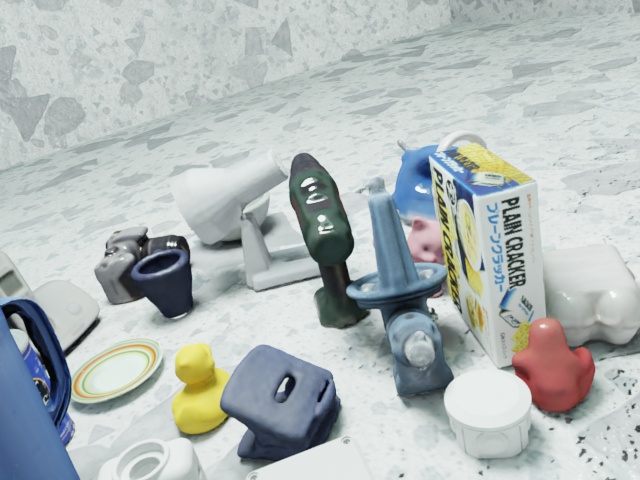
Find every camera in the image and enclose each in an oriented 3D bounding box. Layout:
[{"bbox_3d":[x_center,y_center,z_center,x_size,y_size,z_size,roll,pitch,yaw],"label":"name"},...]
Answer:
[{"bbox_3d":[-0.314,0.030,1.031,0.136,0.101,0.143,-10,25,9],"label":"camera"}]

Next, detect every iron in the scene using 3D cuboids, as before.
[{"bbox_3d":[0.233,-0.098,0.964,0.257,0.142,0.119,12,35,43],"label":"iron"}]

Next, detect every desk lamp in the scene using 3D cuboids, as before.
[{"bbox_3d":[-0.112,-0.034,0.925,0.203,0.214,0.118,-14,25,1],"label":"desk lamp"}]

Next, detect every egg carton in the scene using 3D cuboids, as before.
[{"bbox_3d":[0.314,0.061,0.675,0.107,0.069,0.150,-7,26,14],"label":"egg carton"}]

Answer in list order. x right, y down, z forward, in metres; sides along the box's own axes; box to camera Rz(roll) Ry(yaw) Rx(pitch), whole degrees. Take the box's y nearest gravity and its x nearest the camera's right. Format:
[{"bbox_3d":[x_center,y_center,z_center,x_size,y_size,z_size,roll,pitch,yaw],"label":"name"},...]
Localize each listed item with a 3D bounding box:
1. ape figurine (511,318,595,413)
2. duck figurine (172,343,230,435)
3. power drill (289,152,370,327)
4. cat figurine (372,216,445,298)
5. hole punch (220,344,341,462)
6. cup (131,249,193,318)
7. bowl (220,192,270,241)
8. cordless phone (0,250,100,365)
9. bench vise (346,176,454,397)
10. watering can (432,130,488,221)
[{"bbox_3d":[0.231,0.118,0.573,0.077,0.092,0.076,2,30,31],"label":"ape figurine"},{"bbox_3d":[-0.145,0.167,0.675,0.077,0.086,0.104,-10,25,9],"label":"duck figurine"},{"bbox_3d":[0.007,0.003,0.792,0.075,0.209,0.229,-16,25,-3],"label":"power drill"},{"bbox_3d":[0.135,0.016,0.806,0.127,0.118,0.067,-3,27,22],"label":"cat figurine"},{"bbox_3d":[-0.038,0.169,0.608,0.100,0.091,0.109,-3,27,23],"label":"hole punch"},{"bbox_3d":[-0.244,0.070,0.918,0.092,0.095,0.117,-21,26,-14],"label":"cup"},{"bbox_3d":[-0.173,-0.044,1.142,0.167,0.075,0.167,-11,25,6],"label":"bowl"},{"bbox_3d":[-0.437,0.083,0.884,0.094,0.185,0.148,-6,26,17],"label":"cordless phone"},{"bbox_3d":[0.100,0.046,0.640,0.121,0.220,0.206,-21,26,-14],"label":"bench vise"},{"bbox_3d":[0.221,-0.065,0.838,0.172,0.194,0.101,11,35,43],"label":"watering can"}]
